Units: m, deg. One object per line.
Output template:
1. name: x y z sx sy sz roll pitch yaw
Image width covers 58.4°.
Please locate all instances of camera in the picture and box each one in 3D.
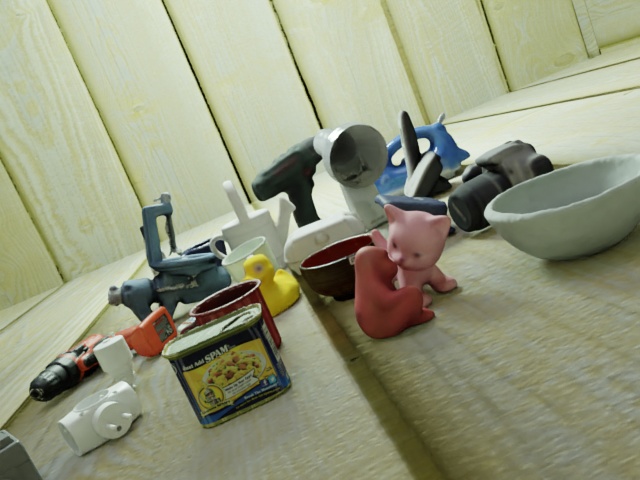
1. camera: 0.240 -0.075 0.812 0.137 0.101 0.143 -26 11 -16

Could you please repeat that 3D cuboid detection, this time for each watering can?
1. watering can: -0.131 -0.028 1.106 0.173 0.194 0.100 -28 12 -24

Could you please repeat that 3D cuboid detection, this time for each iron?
1. iron: 0.207 -0.187 1.336 0.258 0.141 0.118 -22 11 2

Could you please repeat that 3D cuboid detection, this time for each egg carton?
1. egg carton: 0.009 0.004 0.995 0.150 0.069 0.107 -22 10 5

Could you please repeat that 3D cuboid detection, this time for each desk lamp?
1. desk lamp: 0.061 -0.122 1.119 0.118 0.214 0.203 -25 11 -14

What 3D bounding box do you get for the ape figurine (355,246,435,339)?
1. ape figurine: 0.064 0.049 0.586 0.076 0.092 0.078 -23 11 0

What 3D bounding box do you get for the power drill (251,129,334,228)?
1. power drill: -0.026 -0.113 1.272 0.230 0.208 0.075 -26 11 -16

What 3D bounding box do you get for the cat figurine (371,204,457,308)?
1. cat figurine: 0.098 0.010 0.638 0.067 0.118 0.127 -27 11 -22

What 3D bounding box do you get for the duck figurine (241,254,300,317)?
1. duck figurine: -0.079 0.061 0.846 0.077 0.086 0.105 -17 12 30

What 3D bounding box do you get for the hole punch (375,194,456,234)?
1. hole punch: 0.143 -0.042 0.878 0.101 0.091 0.108 -23 10 0

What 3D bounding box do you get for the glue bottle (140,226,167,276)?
1. glue bottle: -0.345 0.049 1.230 0.037 0.173 0.078 -28 12 -27

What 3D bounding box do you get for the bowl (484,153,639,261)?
1. bowl: 0.260 -0.025 0.588 0.167 0.075 0.167 -22 10 5

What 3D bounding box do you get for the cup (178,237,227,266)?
1. cup: -0.235 0.055 1.185 0.118 0.095 0.091 -31 13 -38

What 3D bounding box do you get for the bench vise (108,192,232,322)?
1. bench vise: -0.285 0.037 1.030 0.208 0.220 0.121 -31 14 -38

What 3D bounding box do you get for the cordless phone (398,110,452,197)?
1. cordless phone: 0.197 -0.180 1.198 0.094 0.185 0.147 -22 11 2
